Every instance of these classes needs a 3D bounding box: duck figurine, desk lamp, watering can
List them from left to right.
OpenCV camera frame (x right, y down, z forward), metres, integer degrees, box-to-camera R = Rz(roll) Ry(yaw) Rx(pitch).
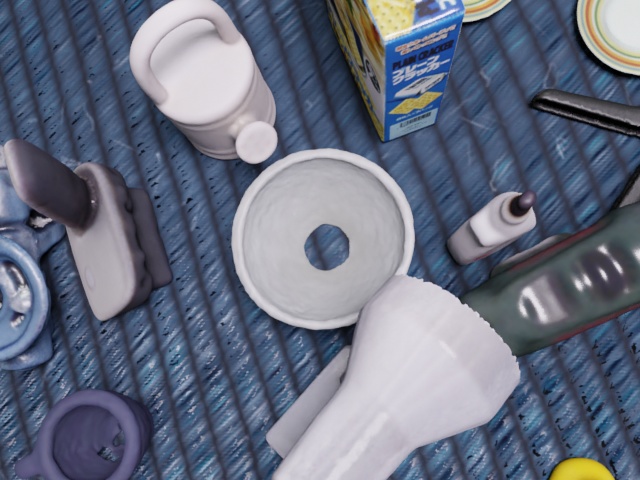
[{"bbox_3d":[-0.099,-0.144,0.519,0.172,0.194,0.101,29,85,9],"label":"watering can"},{"bbox_3d":[0.042,0.135,0.452,0.118,0.213,0.203,41,87,10],"label":"desk lamp"},{"bbox_3d":[0.235,0.245,0.481,0.077,0.086,0.104,-1,81,6],"label":"duck figurine"}]

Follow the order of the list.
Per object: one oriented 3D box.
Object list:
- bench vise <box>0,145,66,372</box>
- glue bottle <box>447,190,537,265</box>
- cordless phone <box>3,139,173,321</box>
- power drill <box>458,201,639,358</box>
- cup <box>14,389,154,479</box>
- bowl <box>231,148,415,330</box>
[{"bbox_3d":[-0.318,0.015,0.503,0.121,0.220,0.207,-23,80,2],"label":"bench vise"},{"bbox_3d":[0.153,-0.015,0.485,0.078,0.173,0.037,-31,79,1],"label":"glue bottle"},{"bbox_3d":[-0.217,-0.006,0.514,0.094,0.185,0.147,-24,80,2],"label":"cordless phone"},{"bbox_3d":[0.212,0.024,0.455,0.229,0.208,0.075,-28,79,1],"label":"power drill"},{"bbox_3d":[-0.206,0.186,0.529,0.117,0.095,0.091,-22,80,2],"label":"cup"},{"bbox_3d":[0.005,0.002,0.547,0.167,0.075,0.167,-1,81,6],"label":"bowl"}]
